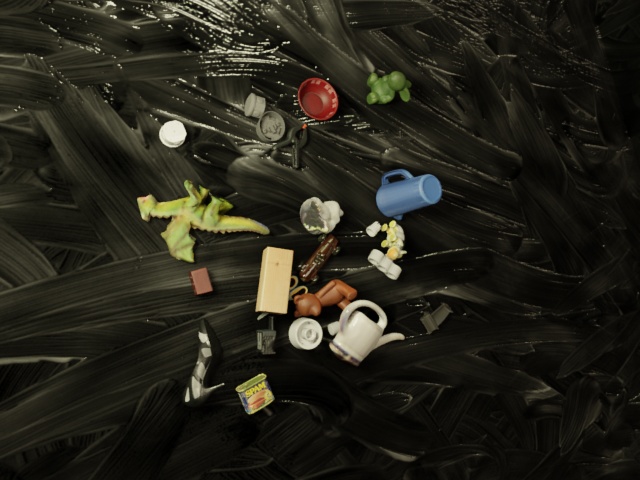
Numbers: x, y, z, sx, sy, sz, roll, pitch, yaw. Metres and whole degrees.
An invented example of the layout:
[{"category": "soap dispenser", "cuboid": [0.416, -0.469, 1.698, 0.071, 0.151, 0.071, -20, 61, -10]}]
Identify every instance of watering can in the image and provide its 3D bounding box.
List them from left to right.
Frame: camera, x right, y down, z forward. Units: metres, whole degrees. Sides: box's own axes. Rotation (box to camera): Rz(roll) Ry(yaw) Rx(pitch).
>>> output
[{"category": "watering can", "cuboid": [0.164, 0.345, 1.800, 0.225, 0.105, 0.342, -52, 129, -6]}]

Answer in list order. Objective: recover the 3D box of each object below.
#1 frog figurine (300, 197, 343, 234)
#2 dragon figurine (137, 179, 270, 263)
[{"category": "frog figurine", "cuboid": [0.006, -0.092, 1.830, 0.138, 0.121, 0.161, 49, 28, 3]}, {"category": "dragon figurine", "cuboid": [-0.386, -0.042, 1.645, 0.408, 0.122, 0.243, 33, 87, -15]}]
